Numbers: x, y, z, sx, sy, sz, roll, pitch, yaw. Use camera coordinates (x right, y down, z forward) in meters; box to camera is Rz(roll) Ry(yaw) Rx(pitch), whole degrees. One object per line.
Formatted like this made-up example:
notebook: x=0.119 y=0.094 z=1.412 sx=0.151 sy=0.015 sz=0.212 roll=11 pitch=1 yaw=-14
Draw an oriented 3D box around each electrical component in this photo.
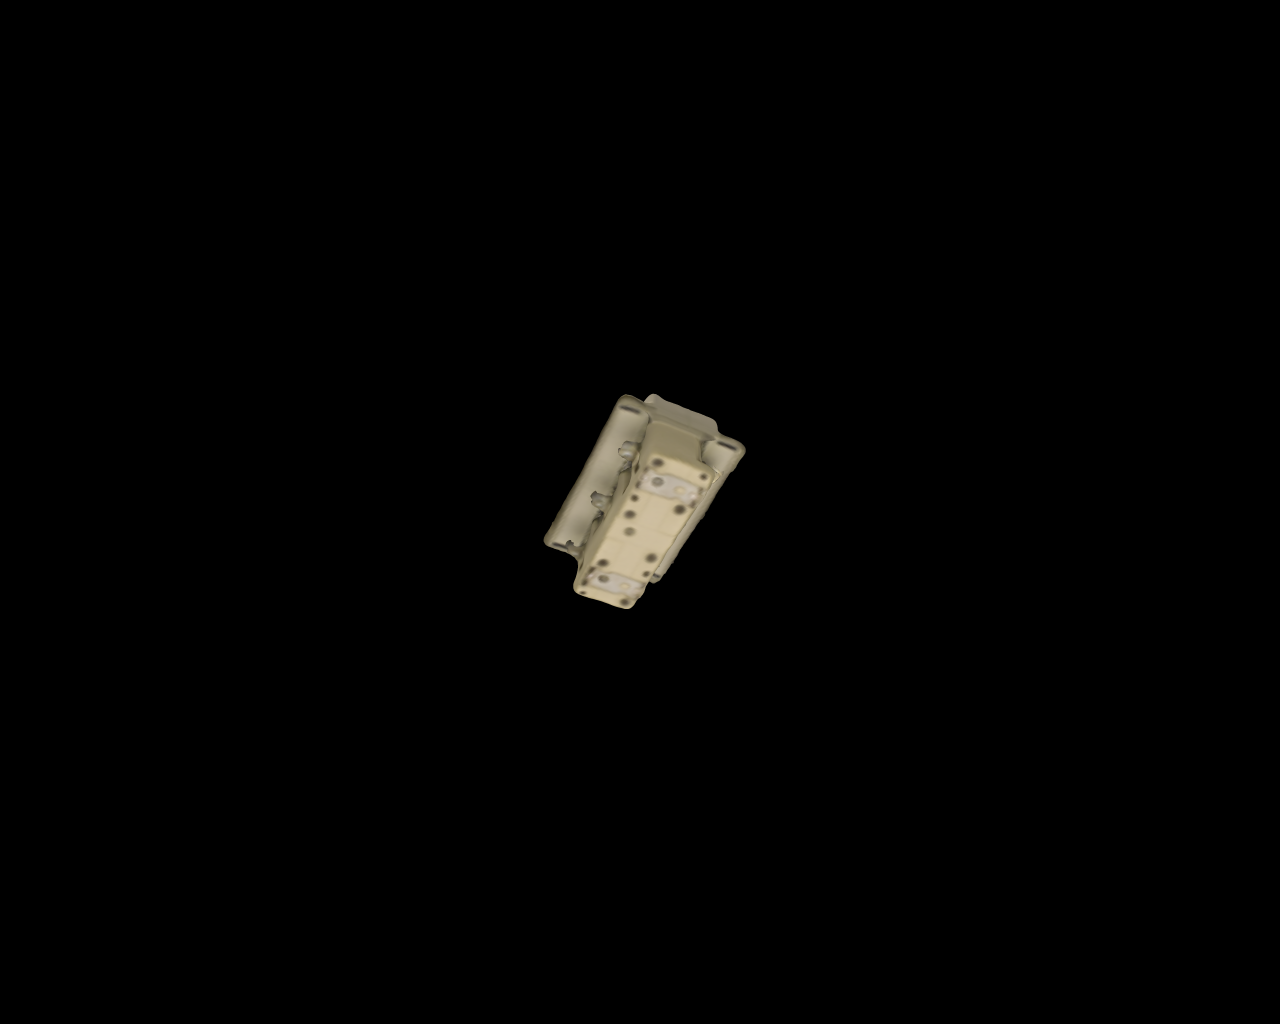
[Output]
electrical component: x=0.001 y=-0.003 z=0.650 sx=0.079 sy=0.121 sz=0.063 roll=21 pitch=36 yaw=-16
